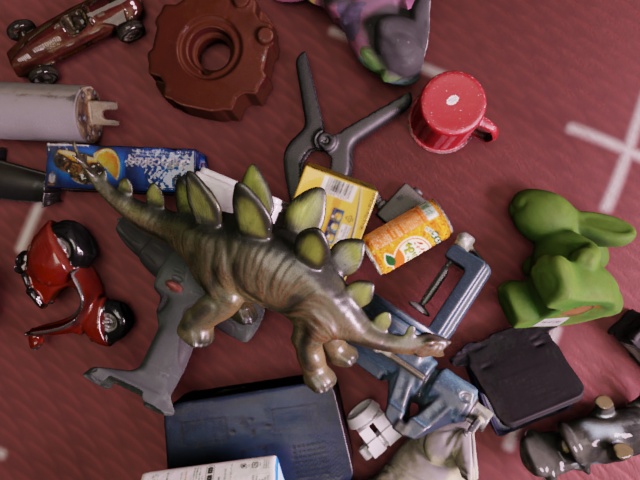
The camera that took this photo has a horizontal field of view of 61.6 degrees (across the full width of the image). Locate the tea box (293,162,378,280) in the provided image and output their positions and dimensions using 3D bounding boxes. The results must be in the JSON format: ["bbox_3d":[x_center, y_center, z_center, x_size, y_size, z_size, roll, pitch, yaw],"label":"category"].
[{"bbox_3d":[-0.001,-0.002,0.676,0.098,0.068,0.169,21,102,-4],"label":"tea box"}]

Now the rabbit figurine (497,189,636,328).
[{"bbox_3d":[0.298,0.008,0.655,0.159,0.121,0.170,-4,64,-7],"label":"rabbit figurine"}]

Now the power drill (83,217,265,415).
[{"bbox_3d":[-0.202,0.097,0.675,0.232,0.086,0.207,29,57,-3],"label":"power drill"}]

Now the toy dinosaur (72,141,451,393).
[{"bbox_3d":[-0.084,0.021,0.587,0.472,0.105,0.198,19,113,12],"label":"toy dinosaur"}]

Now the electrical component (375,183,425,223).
[{"bbox_3d":[0.110,-0.043,0.714,0.094,0.021,0.063,42,90,4],"label":"electrical component"}]

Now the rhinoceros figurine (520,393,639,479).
[{"bbox_3d":[0.337,0.238,0.654,0.190,0.112,0.073,-10,59,-11],"label":"rhinoceros figurine"}]

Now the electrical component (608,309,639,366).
[{"bbox_3d":[0.427,0.145,0.664,0.048,0.075,0.119,-44,82,1],"label":"electrical component"}]

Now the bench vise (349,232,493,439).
[{"bbox_3d":[0.134,0.105,0.642,0.224,0.128,0.240,31,86,35],"label":"bench vise"}]

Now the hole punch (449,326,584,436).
[{"bbox_3d":[0.250,0.175,0.676,0.142,0.092,0.116,-23,54,3],"label":"hole punch"}]

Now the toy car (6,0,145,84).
[{"bbox_3d":[-0.338,-0.287,0.734,0.202,0.053,0.089,-25,90,1],"label":"toy car"}]

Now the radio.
[{"bbox_3d":[-0.078,0.251,0.689,0.230,0.073,0.131,-10,87,1],"label":"radio"}]

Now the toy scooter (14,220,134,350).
[{"bbox_3d":[-0.344,0.072,0.710,0.135,0.075,0.183,-28,91,2],"label":"toy scooter"}]

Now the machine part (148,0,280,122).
[{"bbox_3d":[-0.142,-0.247,0.720,0.179,0.056,0.179,0,88,4],"label":"machine part"}]

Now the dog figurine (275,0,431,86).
[{"bbox_3d":[0.033,-0.300,0.690,0.219,0.108,0.191,8,89,8],"label":"dog figurine"}]

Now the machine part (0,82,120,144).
[{"bbox_3d":[-0.388,-0.170,0.719,0.243,0.079,0.079,2,88,3],"label":"machine part"}]

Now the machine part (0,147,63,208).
[{"bbox_3d":[-0.423,-0.082,0.737,0.139,0.039,0.084,15,83,5],"label":"machine part"}]

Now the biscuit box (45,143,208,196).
[{"bbox_3d":[-0.254,-0.092,0.716,0.203,0.063,0.059,2,89,4],"label":"biscuit box"}]

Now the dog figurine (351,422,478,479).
[{"bbox_3d":[0.098,0.293,0.673,0.191,0.121,0.172,-3,54,20],"label":"dog figurine"}]
